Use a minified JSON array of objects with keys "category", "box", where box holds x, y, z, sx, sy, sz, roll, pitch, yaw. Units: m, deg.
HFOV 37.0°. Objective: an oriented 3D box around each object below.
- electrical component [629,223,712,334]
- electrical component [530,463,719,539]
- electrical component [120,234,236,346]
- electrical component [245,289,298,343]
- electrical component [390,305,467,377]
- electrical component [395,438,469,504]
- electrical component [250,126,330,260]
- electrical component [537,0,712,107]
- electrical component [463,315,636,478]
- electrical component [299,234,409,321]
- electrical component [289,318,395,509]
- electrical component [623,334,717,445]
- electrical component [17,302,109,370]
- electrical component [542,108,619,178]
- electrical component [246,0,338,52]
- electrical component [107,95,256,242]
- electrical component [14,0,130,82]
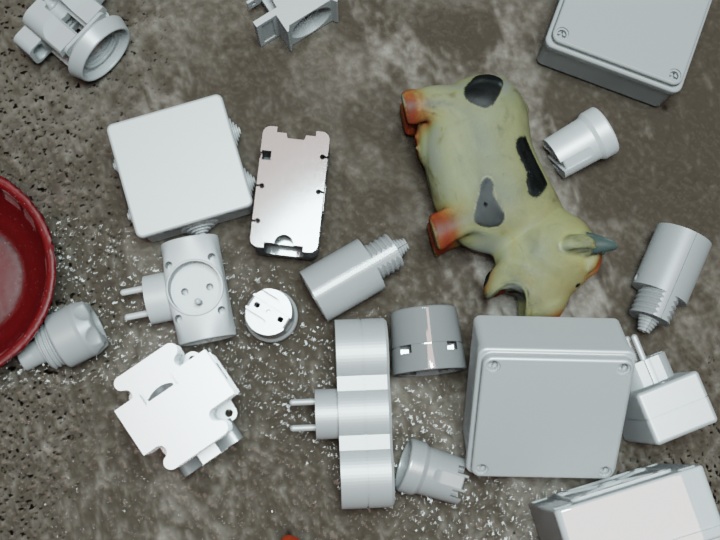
[{"category":"electrical component","box":[0.230,0.010,0.814,0.043,0.043,0.081,25,83,1]},{"category":"electrical component","box":[0.185,0.177,0.760,0.109,0.108,0.056,-16,81,-4]},{"category":"electrical component","box":[-0.138,0.019,0.802,0.079,0.044,0.077,-11,84,-2]},{"category":"electrical component","box":[-0.067,0.033,0.801,0.040,0.046,0.040,0,83,-1]},{"category":"electrical component","box":[0.049,0.053,0.799,0.055,0.055,0.047,-5,80,-2]},{"category":"electrical component","box":[0.054,0.150,0.795,0.046,0.040,0.040,18,83,-6]},{"category":"electrical component","box":[-0.051,-0.056,0.808,0.050,0.055,0.089,6,83,-1]},{"category":"electrical component","box":[0.207,-0.198,0.832,0.109,0.056,0.108,21,83,1]},{"category":"electrical component","box":[0.132,0.091,0.772,0.109,0.056,0.108,1,119,-1]},{"category":"electrical component","box":[0.000,0.000,0.809,0.081,0.043,0.043,-30,85,-5]},{"category":"electrical component","box":[-0.015,0.105,0.791,0.074,0.052,0.138,-2,83,-2]},{"category":"electrical component","box":[0.211,0.083,0.785,0.047,0.083,0.075,-21,84,-4]},{"category":"electrical component","box":[-0.222,0.053,0.796,0.062,0.043,0.043,-27,85,-3]},{"category":"electrical component","box":[0.169,-0.097,0.828,0.046,0.040,0.040,-30,85,1]},{"category":"electrical component","box":[-0.053,-0.213,0.834,0.081,0.042,0.063,-32,83,-6]},{"category":"electrical component","box":[-0.133,-0.074,0.811,0.100,0.048,0.099,-17,84,-4]},{"category":"electrical component","box":[-0.213,-0.181,0.818,0.057,0.058,0.078,41,83,6]}]
